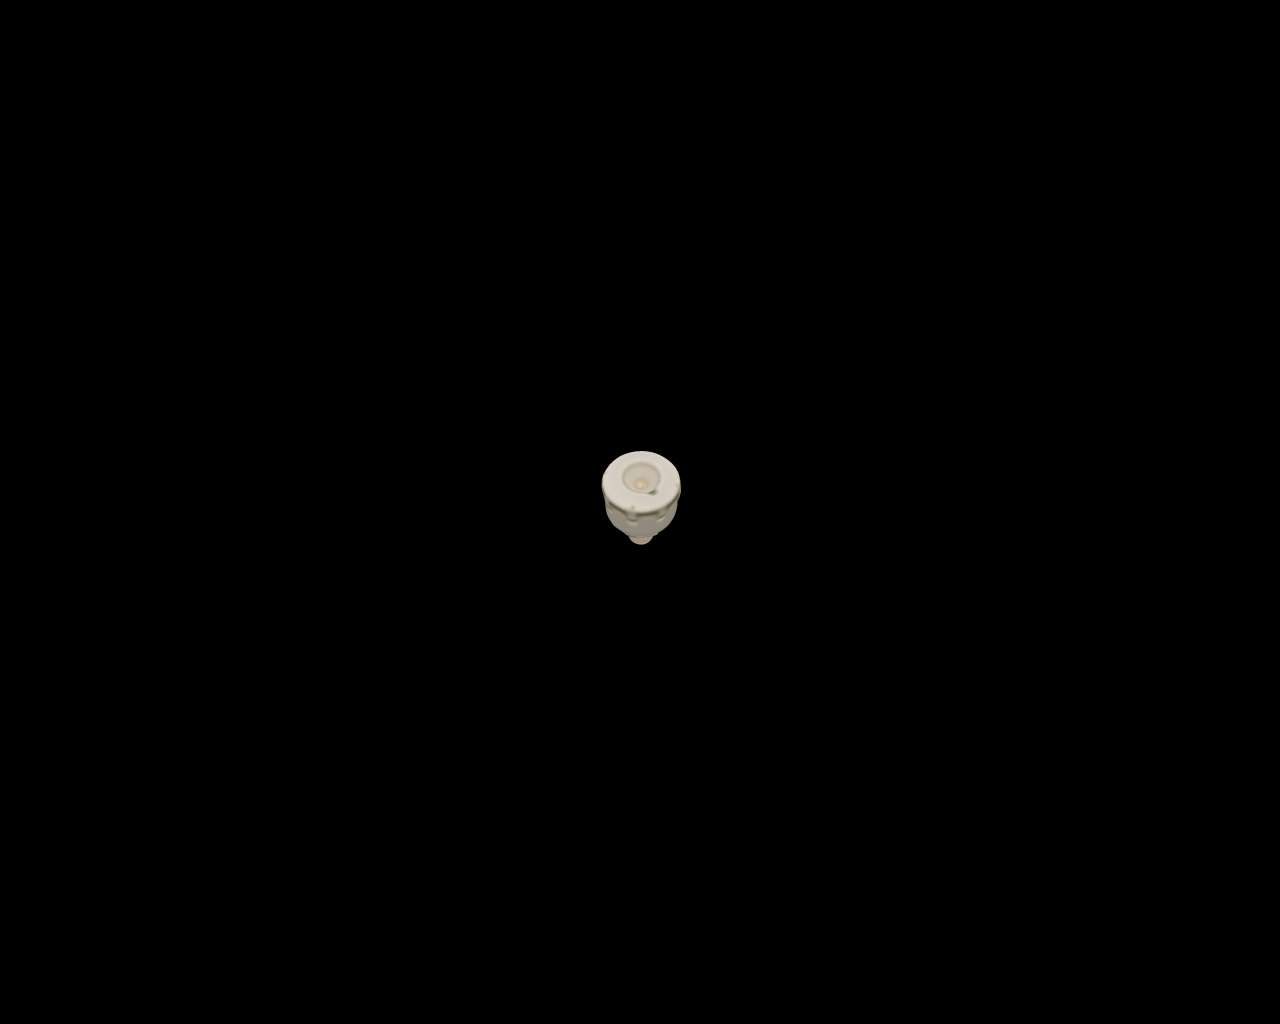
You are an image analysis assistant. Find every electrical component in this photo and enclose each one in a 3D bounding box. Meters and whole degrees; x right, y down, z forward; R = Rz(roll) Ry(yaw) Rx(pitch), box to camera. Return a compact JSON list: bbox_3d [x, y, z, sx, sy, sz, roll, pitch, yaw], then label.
[{"bbox_3d":[0.001,-0.003,0.650,0.048,0.048,0.062,0,-37,0],"label":"electrical component"}]
